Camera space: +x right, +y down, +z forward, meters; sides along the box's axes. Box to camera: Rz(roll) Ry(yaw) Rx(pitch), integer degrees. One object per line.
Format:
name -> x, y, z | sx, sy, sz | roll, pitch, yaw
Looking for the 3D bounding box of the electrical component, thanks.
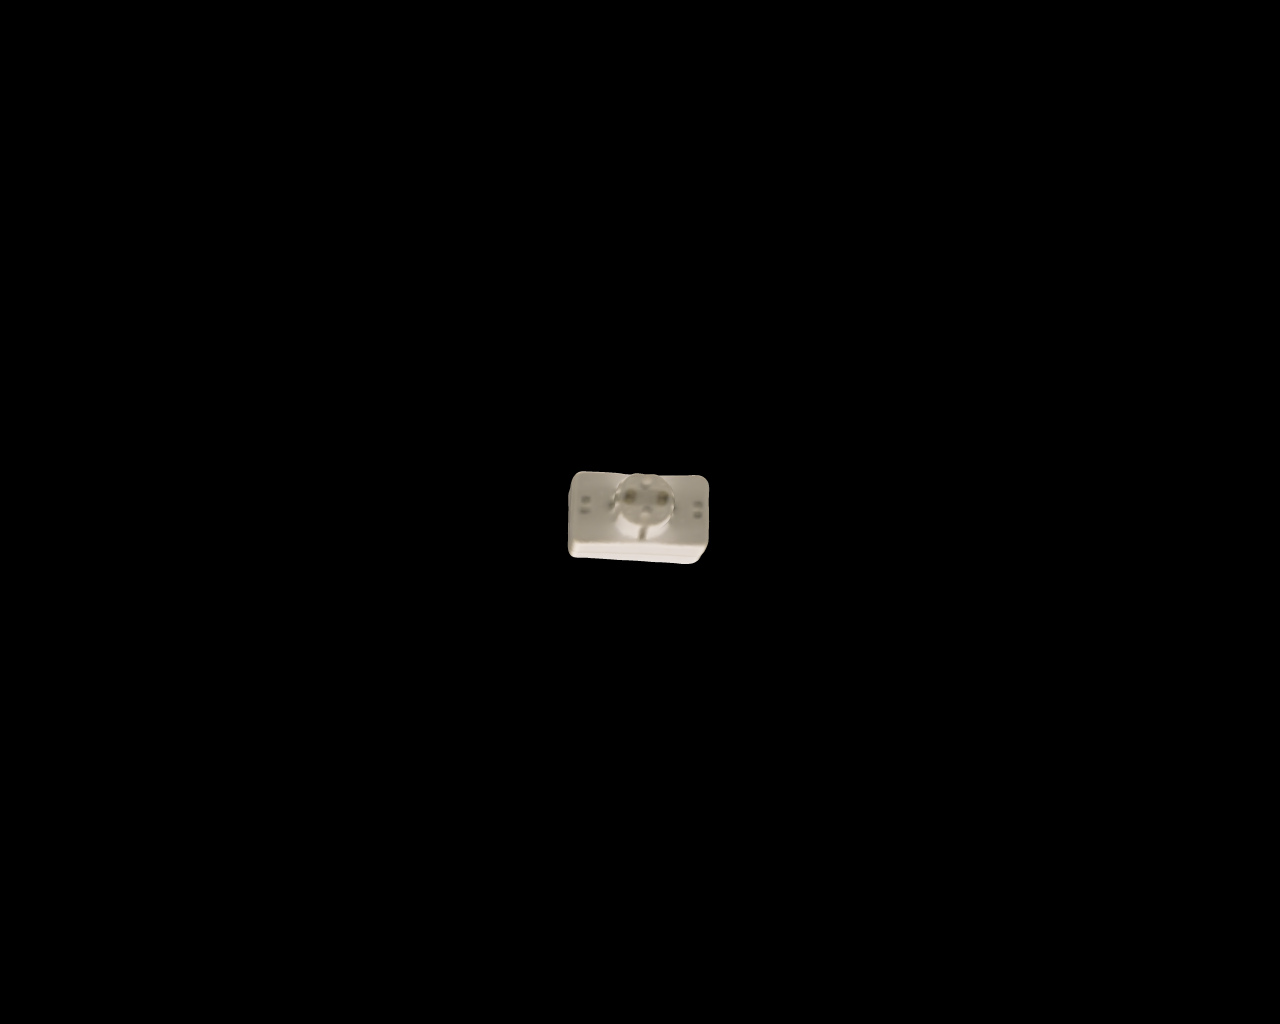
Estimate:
electrical component -> 0.001, -0.003, 0.650 | 0.083, 0.047, 0.075 | 2, -19, -7
